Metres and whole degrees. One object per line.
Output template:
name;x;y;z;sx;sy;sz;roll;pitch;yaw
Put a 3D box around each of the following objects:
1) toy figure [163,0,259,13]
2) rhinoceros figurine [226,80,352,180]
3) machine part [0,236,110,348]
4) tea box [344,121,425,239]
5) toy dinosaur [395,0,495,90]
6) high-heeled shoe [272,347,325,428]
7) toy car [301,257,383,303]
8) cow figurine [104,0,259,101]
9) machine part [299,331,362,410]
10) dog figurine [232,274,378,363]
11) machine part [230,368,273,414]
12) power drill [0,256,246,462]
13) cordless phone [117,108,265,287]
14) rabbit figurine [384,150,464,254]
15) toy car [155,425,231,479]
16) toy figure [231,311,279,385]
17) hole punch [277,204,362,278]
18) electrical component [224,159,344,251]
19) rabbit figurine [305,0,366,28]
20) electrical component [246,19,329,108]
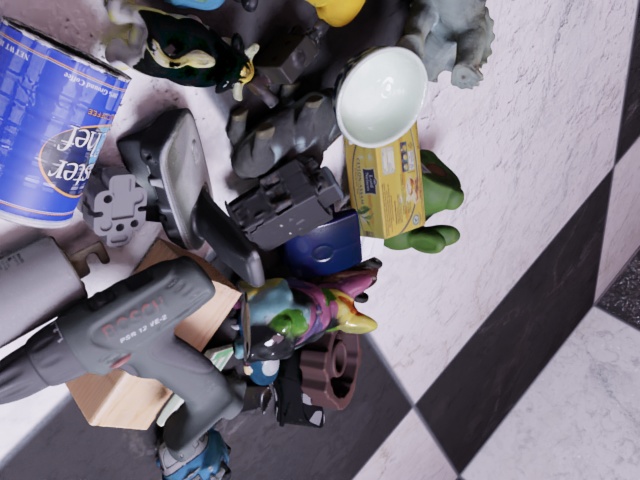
toy figure;-0.135;-0.249;0.460;0.180;0.082;0.089;-6;103;-37
rhinoceros figurine;-0.025;-0.135;0.673;0.190;0.073;0.111;-31;136;-29
machine part;-0.316;0.067;0.506;0.243;0.079;0.079;-32;138;-26
tea box;0.097;-0.094;0.796;0.098;0.068;0.169;-16;107;-38
toy dinosaur;0.152;-0.324;0.621;0.404;0.131;0.192;82;23;-52
high-heeled shoe;-0.035;0.273;1.006;0.248;0.086;0.145;52;44;-70
toy car;0.041;0.073;0.926;0.202;0.053;0.089;2;113;-47
cow figurine;-0.113;-0.179;0.522;0.167;0.098;0.068;-6;118;-52
machine part;0.021;0.206;0.946;0.179;0.056;0.179;3;90;-66
dog figurine;-0.011;0.099;0.753;0.219;0.191;0.108;-6;84;-20
machine part;-0.132;0.256;0.887;0.138;0.039;0.084;25;93;-51
power drill;-0.189;0.138;0.564;0.232;0.086;0.207;-39;116;-14
cordless phone;-0.120;-0.038;0.550;0.089;0.184;0.146;-29;136;-25
rabbit figurine;0.165;-0.046;0.909;0.121;0.159;0.170;-24;149;-48
toy car;-0.199;0.325;0.805;0.109;0.162;0.103;-35;96;-12
toy figure;-0.096;0.164;0.843;0.064;0.058;0.154;-74;163;-49
hole punch;-0.002;-0.002;0.791;0.116;0.092;0.142;-33;141;-21
electrical component;-0.038;-0.044;0.678;0.134;0.058;0.115;-29;165;7
rabbit figurine;0.008;-0.307;0.570;0.162;0.122;0.173;-63;158;-5
electrical component;-0.036;-0.200;0.608;0.045;0.078;0.102;47;69;-40
